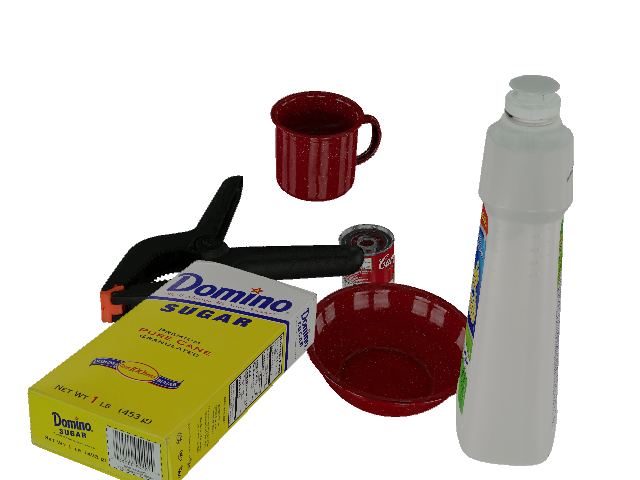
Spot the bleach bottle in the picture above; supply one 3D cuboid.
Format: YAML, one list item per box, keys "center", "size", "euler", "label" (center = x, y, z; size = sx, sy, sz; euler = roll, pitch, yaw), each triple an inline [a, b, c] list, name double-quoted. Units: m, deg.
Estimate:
- center: [0.124, 0.016, 0.667]
  size: [0.068, 0.251, 0.102]
  euler: [3, 31, 8]
  label: "bleach bottle"

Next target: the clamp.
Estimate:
- center: [-0.093, 0.010, 0.866]
  size: [0.209, 0.036, 0.165]
  euler: [-20, 39, -32]
  label: "clamp"

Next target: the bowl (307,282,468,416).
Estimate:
- center: [0.063, 0.109, 0.975]
  size: [0.162, 0.055, 0.162]
  euler: [4, 37, -3]
  label: "bowl"

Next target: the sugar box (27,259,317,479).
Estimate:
- center: [-0.081, 0.072, 0.637]
  size: [0.093, 0.048, 0.176]
  euler: [16, 32, 21]
  label: "sugar box"

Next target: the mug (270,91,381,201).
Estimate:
- center: [0.007, -0.096, 1.082]
  size: [0.117, 0.081, 0.093]
  euler: [-14, 40, -20]
  label: "mug"

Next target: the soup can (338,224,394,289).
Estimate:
- center: [0.058, 0.040, 1.321]
  size: [0.068, 0.102, 0.068]
  euler: [-2, 32, 1]
  label: "soup can"
